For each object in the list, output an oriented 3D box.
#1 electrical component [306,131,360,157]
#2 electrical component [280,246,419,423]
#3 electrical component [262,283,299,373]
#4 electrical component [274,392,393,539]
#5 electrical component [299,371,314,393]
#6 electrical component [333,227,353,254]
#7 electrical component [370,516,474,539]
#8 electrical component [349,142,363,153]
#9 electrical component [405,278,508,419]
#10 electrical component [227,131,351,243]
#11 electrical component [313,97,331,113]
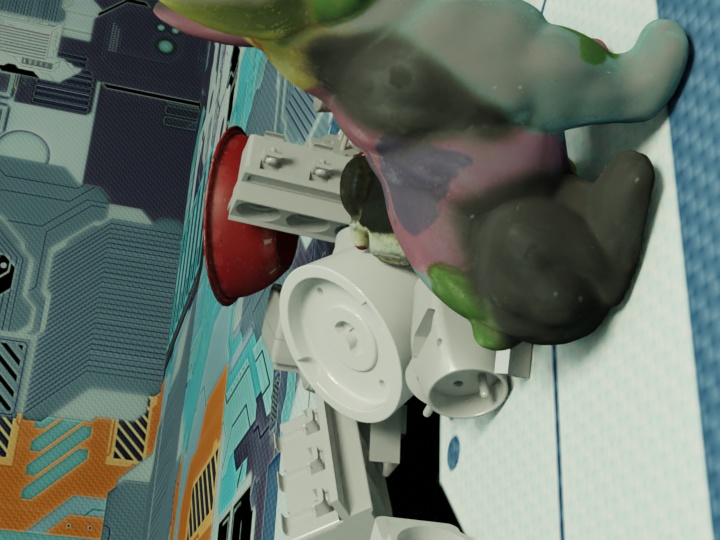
[{"bbox_3d":[-0.021,-0.098,0.976,0.083,0.047,0.075,-101,25,-55],"label":"electrical component"},{"bbox_3d":[0.007,0.035,0.682,0.108,0.060,0.108,28,133,36],"label":"electrical component"},{"bbox_3d":[-0.052,0.053,0.963,0.096,0.062,0.061,-134,55,-73],"label":"electrical component"},{"bbox_3d":[-0.019,0.145,0.739,0.078,0.063,0.121,60,-171,-32],"label":"electrical component"},{"bbox_3d":[-0.018,0.060,0.859,0.077,0.044,0.079,152,127,-73],"label":"electrical component"},{"bbox_3d":[0.000,0.000,0.803,0.079,0.043,0.077,78,-169,-58],"label":"electrical component"},{"bbox_3d":[0.035,0.170,0.563,0.089,0.050,0.055,-121,42,-70],"label":"electrical component"},{"bbox_3d":[0.016,-0.123,0.852,0.081,0.043,0.043,128,149,-63],"label":"electrical component"},{"bbox_3d":[0.049,0.050,0.602,0.077,0.043,0.079,-94,20,-45],"label":"electrical component"},{"bbox_3d":[-0.038,-0.064,0.866,0.078,0.121,0.063,131,148,-65],"label":"electrical component"},{"bbox_3d":[-0.009,-0.156,0.951,0.045,0.055,0.045,-170,90,-76],"label":"electrical component"}]
